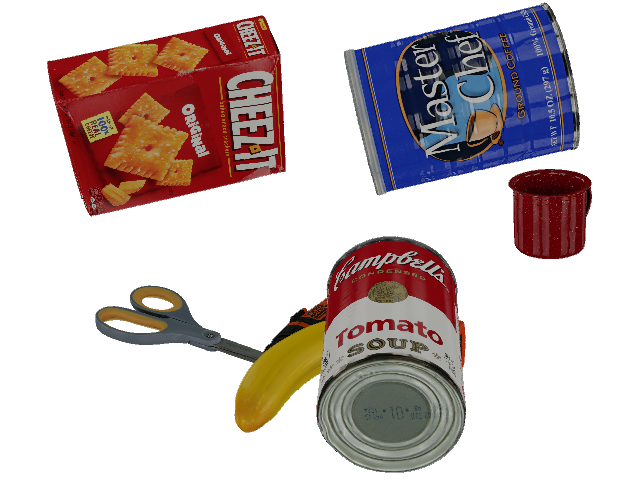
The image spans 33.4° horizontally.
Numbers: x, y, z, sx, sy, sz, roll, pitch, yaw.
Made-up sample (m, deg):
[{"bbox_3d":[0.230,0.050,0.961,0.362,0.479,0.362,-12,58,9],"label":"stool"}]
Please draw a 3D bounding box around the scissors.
[{"bbox_3d":[-0.105,0.080,0.985,0.202,0.016,0.096,9,29,4],"label":"scissors"}]

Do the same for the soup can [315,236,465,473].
[{"bbox_3d":[0.034,0.053,0.512,0.068,0.068,0.102,0,31,4],"label":"soup can"}]

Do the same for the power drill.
[{"bbox_3d":[0.045,0.115,1.117,0.188,0.057,0.184,10,25,26],"label":"power drill"}]

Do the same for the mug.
[{"bbox_3d":[0.274,-0.033,1.243,0.117,0.081,0.093,-22,28,-36],"label":"mug"}]

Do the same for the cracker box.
[{"bbox_3d":[-0.145,-0.118,1.055,0.213,0.072,0.164,-13,-38,-10],"label":"cracker box"}]

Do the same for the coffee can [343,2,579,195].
[{"bbox_3d":[0.095,-0.096,0.734,0.140,0.103,0.103,-13,-1,5],"label":"coffee can"}]

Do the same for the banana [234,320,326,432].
[{"bbox_3d":[-0.001,0.093,0.817,0.197,0.037,0.070,-18,27,-39],"label":"banana"}]
